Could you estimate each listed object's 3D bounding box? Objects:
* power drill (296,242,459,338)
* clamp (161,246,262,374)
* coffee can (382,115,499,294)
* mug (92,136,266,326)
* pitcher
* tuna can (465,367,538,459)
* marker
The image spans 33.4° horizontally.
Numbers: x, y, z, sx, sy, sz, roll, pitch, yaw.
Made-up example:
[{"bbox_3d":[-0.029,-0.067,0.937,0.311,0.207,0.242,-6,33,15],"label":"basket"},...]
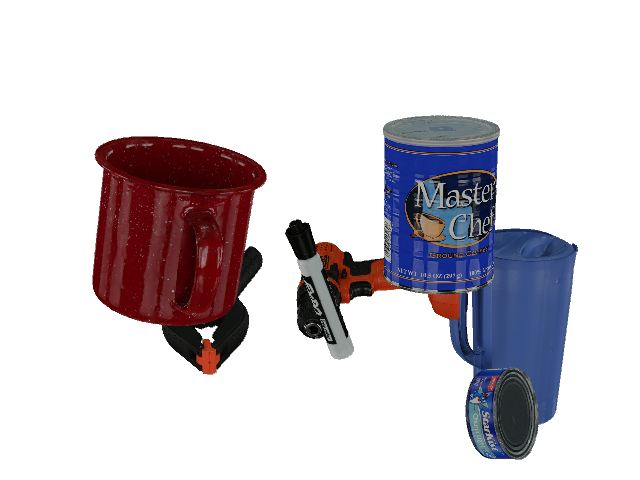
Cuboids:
[{"bbox_3d":[0.066,0.056,1.240,0.187,0.057,0.184,0,28,5],"label":"power drill"},{"bbox_3d":[-0.118,0.059,0.994,0.120,0.039,0.171,-5,31,4],"label":"clamp"},{"bbox_3d":[0.108,-0.034,0.963,0.103,0.140,0.103,-1,18,0],"label":"coffee can"},{"bbox_3d":[-0.077,-0.001,0.579,0.093,0.081,0.117,0,22,-26],"label":"mug"},{"bbox_3d":[0.247,0.114,1.377,0.149,0.243,0.144,5,18,16],"label":"pitcher"},{"bbox_3d":[0.171,0.163,1.006,0.034,0.086,0.085,-8,-5,37],"label":"tuna can"},{"bbox_3d":[0.000,0.037,0.798,0.020,0.121,0.020,-15,29,8],"label":"marker"}]
